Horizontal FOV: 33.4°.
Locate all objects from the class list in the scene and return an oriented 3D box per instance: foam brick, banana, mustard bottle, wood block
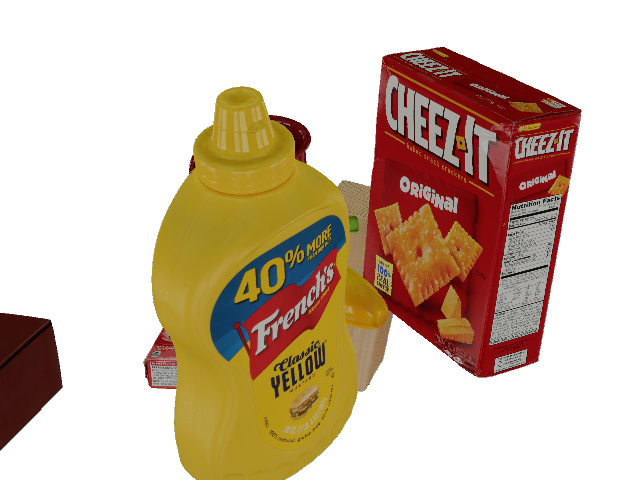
[{"bbox_3d":[-0.206,0.087,0.665,0.053,0.051,0.078,7,30,21],"label":"foam brick"},{"bbox_3d":[-0.002,0.008,0.673,0.069,0.037,0.198,-2,19,-2],"label":"banana"},{"bbox_3d":[-0.027,0.020,0.470,0.096,0.192,0.058,-31,45,-32],"label":"mustard bottle"},{"bbox_3d":[0.038,0.051,1.195,0.090,0.206,0.090,16,24,13],"label":"wood block"}]

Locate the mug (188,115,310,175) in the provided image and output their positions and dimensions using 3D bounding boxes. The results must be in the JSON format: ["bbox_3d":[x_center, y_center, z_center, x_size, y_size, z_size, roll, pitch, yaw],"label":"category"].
[{"bbox_3d":[-0.066,-0.060,1.002,0.117,0.081,0.093,1,36,5],"label":"mug"}]

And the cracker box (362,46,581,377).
[{"bbox_3d":[0.108,-0.024,0.837,0.072,0.214,0.164,-13,31,-29],"label":"cracker box"}]

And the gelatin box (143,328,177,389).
[{"bbox_3d":[-0.087,0.088,0.846,0.089,0.030,0.073,1,23,8],"label":"gelatin box"}]
